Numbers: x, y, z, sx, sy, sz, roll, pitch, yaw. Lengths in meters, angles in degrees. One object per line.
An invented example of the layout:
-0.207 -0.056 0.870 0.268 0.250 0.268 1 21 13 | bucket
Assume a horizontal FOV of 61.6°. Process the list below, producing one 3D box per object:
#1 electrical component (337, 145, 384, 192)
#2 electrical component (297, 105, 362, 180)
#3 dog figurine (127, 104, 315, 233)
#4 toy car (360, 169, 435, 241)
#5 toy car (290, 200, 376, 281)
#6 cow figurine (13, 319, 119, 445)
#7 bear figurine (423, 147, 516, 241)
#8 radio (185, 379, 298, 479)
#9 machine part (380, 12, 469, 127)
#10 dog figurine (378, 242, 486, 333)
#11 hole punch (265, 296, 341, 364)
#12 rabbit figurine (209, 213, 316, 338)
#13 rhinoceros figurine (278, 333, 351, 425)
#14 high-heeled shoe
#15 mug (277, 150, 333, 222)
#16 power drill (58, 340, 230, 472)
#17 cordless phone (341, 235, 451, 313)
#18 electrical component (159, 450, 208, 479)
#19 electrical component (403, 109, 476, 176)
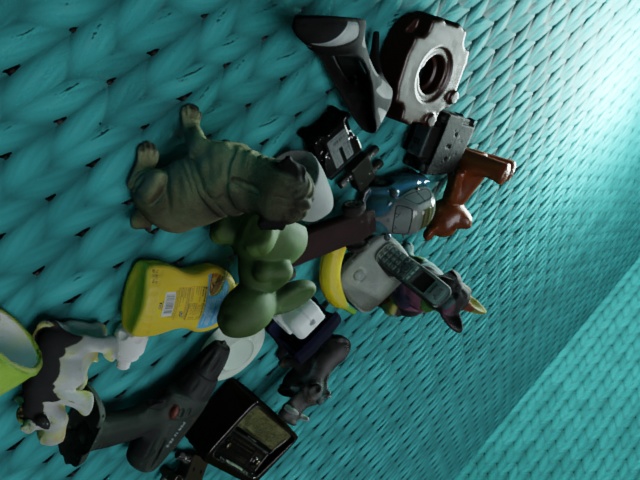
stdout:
0.067 -0.111 0.885 0.094 0.021 0.063 -46 144 -13 | electrical component
0.019 -0.130 0.797 0.075 0.048 0.119 -40 139 -17 | electrical component
-0.115 -0.043 0.599 0.172 0.191 0.121 -56 143 5 | dog figurine
0.149 -0.056 0.952 0.161 0.103 0.109 -21 133 -34 | toy car
-0.002 -0.003 0.853 0.202 0.053 0.089 -22 121 -21 | toy car
-0.322 0.174 0.645 0.098 0.068 0.167 22 98 -47 | cow figurine
0.288 -0.080 1.066 0.120 0.132 0.195 -16 125 -62 | bear figurine
-0.139 0.356 0.984 0.131 0.073 0.229 -45 142 -14 | radio
0.160 -0.263 0.840 0.179 0.056 0.179 -27 134 -31 | machine part
0.214 0.116 1.063 0.108 0.219 0.191 -26 134 -28 | dog figurine
-0.019 0.163 0.955 0.142 0.092 0.115 -48 147 -14 | hole punch
-0.087 0.050 0.737 0.159 0.121 0.170 22 84 -55 | rabbit figurine
-0.015 0.256 1.011 0.190 0.112 0.073 -52 146 -16 | rhinoceros figurine
0.028 -0.207 0.698 0.249 0.086 0.145 -21 121 -55 | high-heeled shoe
-0.031 -0.061 0.775 0.109 0.081 0.107 -38 150 6 | mug
-0.252 0.237 0.773 0.207 0.086 0.232 11 113 -59 | power drill
0.131 0.086 0.975 0.146 0.184 0.088 -42 146 -16 | cordless phone
-0.240 0.413 0.947 0.102 0.045 0.078 47 53 -56 | electrical component
0.209 -0.176 0.961 0.134 0.058 0.114 -6 120 -46 | electrical component
